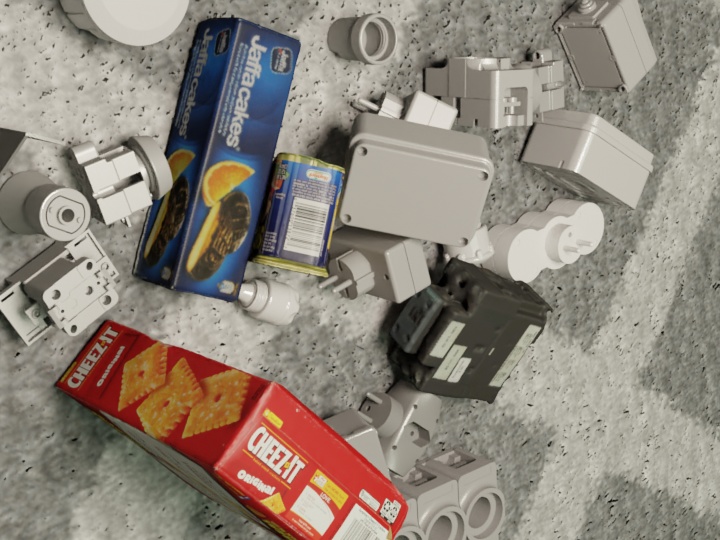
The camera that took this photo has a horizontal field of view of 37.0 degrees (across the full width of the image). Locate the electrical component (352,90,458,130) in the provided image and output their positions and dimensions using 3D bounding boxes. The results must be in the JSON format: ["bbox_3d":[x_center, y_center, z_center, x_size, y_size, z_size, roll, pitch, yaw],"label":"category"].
[{"bbox_3d":[0.030,-0.124,0.894,0.077,0.066,0.047,24,84,-13],"label":"electrical component"}]

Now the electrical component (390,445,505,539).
[{"bbox_3d":[0.059,0.234,0.994,0.150,0.062,0.089,-15,109,-36],"label":"electrical component"}]

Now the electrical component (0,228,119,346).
[{"bbox_3d":[-0.201,0.013,0.732,0.081,0.064,0.042,-42,121,-23],"label":"electrical component"}]

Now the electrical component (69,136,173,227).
[{"bbox_3d":[-0.166,-0.065,0.756,0.055,0.048,0.066,-27,116,-24],"label":"electrical component"}]

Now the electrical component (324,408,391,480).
[{"bbox_3d":[-0.024,0.174,0.907,0.100,0.048,0.099,-21,114,-12],"label":"electrical component"}]

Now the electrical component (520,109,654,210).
[{"bbox_3d":[0.221,-0.108,1.040,0.113,0.078,0.057,24,87,-40],"label":"electrical component"}]

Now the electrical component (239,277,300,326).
[{"bbox_3d":[-0.080,0.022,0.852,0.061,0.035,0.035,21,86,-38],"label":"electrical component"}]

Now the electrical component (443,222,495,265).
[{"bbox_3d":[0.094,-0.035,0.976,0.048,0.048,0.062,-22,105,-34],"label":"electrical component"}]

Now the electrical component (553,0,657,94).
[{"bbox_3d":[0.237,-0.226,1.037,0.061,0.062,0.096,-46,124,-22],"label":"electrical component"}]

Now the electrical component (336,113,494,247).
[{"bbox_3d":[0.042,-0.070,0.845,0.113,0.057,0.078,11,121,-5],"label":"electrical component"}]

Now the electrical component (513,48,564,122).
[{"bbox_3d":[0.158,-0.169,0.997,0.055,0.048,0.066,-20,112,-43],"label":"electrical component"}]

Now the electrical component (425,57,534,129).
[{"bbox_3d":[0.101,-0.154,0.924,0.050,0.089,0.055,-11,106,-37],"label":"electrical component"}]

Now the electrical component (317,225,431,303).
[{"bbox_3d":[0.000,0.000,0.880,0.076,0.083,0.047,-30,117,-31],"label":"electrical component"}]

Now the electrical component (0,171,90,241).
[{"bbox_3d":[-0.207,-0.040,0.714,0.044,0.065,0.044,-10,106,-38],"label":"electrical component"}]

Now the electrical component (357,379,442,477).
[{"bbox_3d":[0.026,0.134,0.957,0.079,0.043,0.077,37,76,-38],"label":"electrical component"}]

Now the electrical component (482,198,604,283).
[{"bbox_3d":[0.189,-0.027,1.035,0.138,0.074,0.052,-23,113,-34],"label":"electrical component"}]

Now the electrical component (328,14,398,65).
[{"bbox_3d":[0.001,-0.185,0.864,0.040,0.046,0.040,-10,106,-37],"label":"electrical component"}]

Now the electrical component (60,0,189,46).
[{"bbox_3d":[-0.160,-0.193,0.727,0.080,0.051,0.080,-10,106,-37],"label":"electrical component"}]
